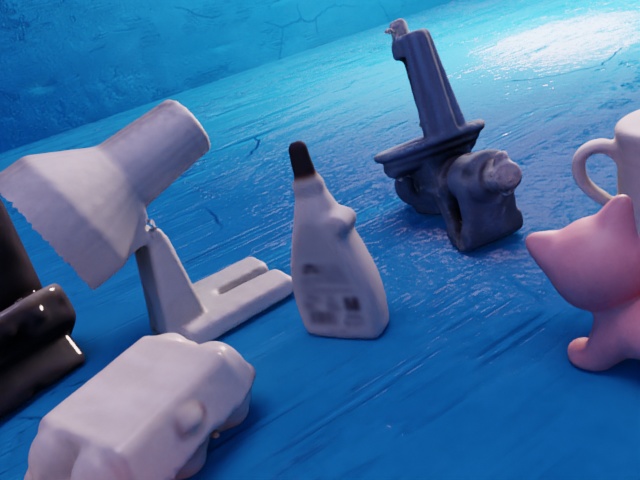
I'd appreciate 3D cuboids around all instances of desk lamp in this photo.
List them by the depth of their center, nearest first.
[{"bbox_3d":[-0.155,-0.007,0.529,0.204,0.214,0.117,-29,28,-26],"label":"desk lamp"}]

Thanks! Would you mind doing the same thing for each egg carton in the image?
[{"bbox_3d":[-0.119,0.127,0.400,0.107,0.069,0.150,3,30,34],"label":"egg carton"}]

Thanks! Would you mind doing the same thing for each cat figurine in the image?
[{"bbox_3d":[0.195,0.032,0.360,0.067,0.118,0.127,-24,26,-18],"label":"cat figurine"}]

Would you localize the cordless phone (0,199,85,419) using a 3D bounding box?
[{"bbox_3d":[-0.311,0.060,0.514,0.093,0.185,0.148,3,31,35],"label":"cordless phone"}]

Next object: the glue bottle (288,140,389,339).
[{"bbox_3d":[0.004,0.002,0.468,0.078,0.173,0.037,0,29,29],"label":"glue bottle"}]

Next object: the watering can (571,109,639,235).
[{"bbox_3d":[0.293,-0.079,0.445,0.173,0.194,0.101,-15,25,1],"label":"watering can"}]

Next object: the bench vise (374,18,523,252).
[{"bbox_3d":[0.134,-0.114,0.579,0.122,0.220,0.206,-30,28,-28],"label":"bench vise"}]
